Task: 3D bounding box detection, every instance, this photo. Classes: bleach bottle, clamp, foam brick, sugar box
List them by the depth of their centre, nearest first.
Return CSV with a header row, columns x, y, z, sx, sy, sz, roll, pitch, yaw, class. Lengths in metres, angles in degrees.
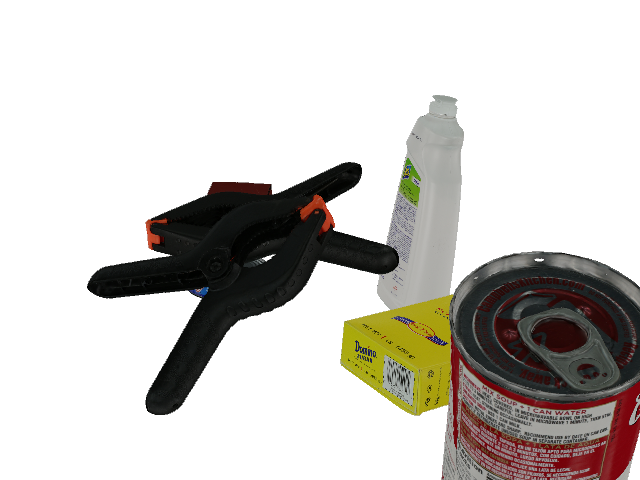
x,y,z,sx,sy,sz,roll,pitch,yaw,class
-0.063,0.035,0.691,0.171,0.120,0.039,-28,-28,6,clamp
0.113,0.079,0.836,0.175,0.048,0.093,-14,28,-33,sugar box
-0.044,-0.020,0.929,0.210,0.036,0.164,-2,32,-2,clamp
0.124,-0.038,1.220,0.068,0.251,0.103,0,22,-23,bleach bottle
-0.100,-0.038,1.321,0.078,0.053,0.051,2,28,5,foam brick

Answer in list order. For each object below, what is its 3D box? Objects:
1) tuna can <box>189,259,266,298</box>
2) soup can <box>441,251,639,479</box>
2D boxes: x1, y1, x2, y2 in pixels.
x,y,z,sx,sy,sz,roll,pitch,yaw,class
-0.099,0.037,1.127,0.086,0.034,0.086,6,14,-2,tuna can
0.077,0.064,0.375,0.068,0.102,0.068,-1,39,1,soup can
